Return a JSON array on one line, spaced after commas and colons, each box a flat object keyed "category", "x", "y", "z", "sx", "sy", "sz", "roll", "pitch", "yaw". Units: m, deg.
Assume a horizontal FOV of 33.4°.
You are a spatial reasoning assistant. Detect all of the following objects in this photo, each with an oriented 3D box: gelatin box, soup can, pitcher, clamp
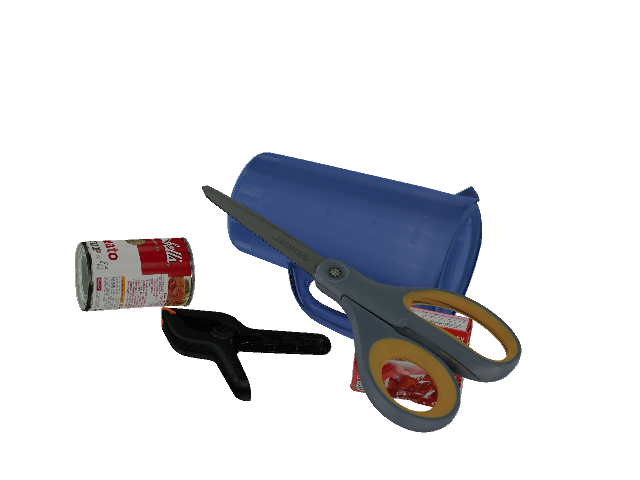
[{"category": "gelatin box", "x": 0.072, "y": 0.091, "z": 0.852, "sx": 0.089, "sy": 0.073, "sz": 0.030, "roll": 11, "pitch": 24, "yaw": 11}, {"category": "soup can", "x": -0.179, "y": 0.033, "z": 1.026, "sx": 0.102, "sy": 0.068, "sz": 0.069, "roll": -2, "pitch": 1, "yaw": -24}, {"category": "pitcher", "x": 0.029, "y": 0.001, "z": 1.065, "sx": 0.243, "sy": 0.145, "sz": 0.149, "roll": 17, "pitch": 23, "yaw": 21}, {"category": "clamp", "x": -0.115, "y": 0.125, "z": 1.263, "sx": 0.210, "sy": 0.036, "sz": 0.164, "roll": 15, "pitch": 23, "yaw": 26}]

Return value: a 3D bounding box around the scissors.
[{"category": "scissors", "x": 0.006, "y": 0.036, "z": 0.570, "sx": 0.202, "sy": 0.096, "sz": 0.016, "roll": 22, "pitch": -40, "yaw": 10}]
